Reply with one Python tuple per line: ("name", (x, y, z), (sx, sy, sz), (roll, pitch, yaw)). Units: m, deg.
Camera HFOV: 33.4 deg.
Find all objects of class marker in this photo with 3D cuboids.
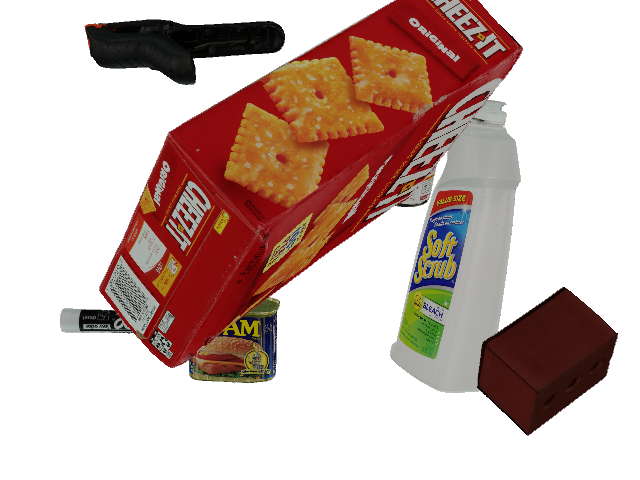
("marker", (-0.143, 0.064, 0.836), (0.121, 0.020, 0.020), (1, 0, 4))

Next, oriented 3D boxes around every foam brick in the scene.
("foam brick", (0.150, 0.080, 0.710), (0.078, 0.053, 0.051), (-31, 53, -23))

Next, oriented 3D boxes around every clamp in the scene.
("clamp", (-0.116, -0.158, 0.854), (0.172, 0.039, 0.120), (20, 28, 41))

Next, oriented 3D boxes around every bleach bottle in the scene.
("bleach bottle", (0.124, 0.001, 0.939), (0.068, 0.251, 0.103), (1, 15, -27))

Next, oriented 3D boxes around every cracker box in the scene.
("cracker box", (-0.005, -0.036, 0.585), (0.213, 0.072, 0.164), (-35, -11, -35))

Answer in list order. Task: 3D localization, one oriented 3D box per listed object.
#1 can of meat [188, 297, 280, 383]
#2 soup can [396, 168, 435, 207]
("can of meat", (-0.097, 0.109, 1.180), (0.102, 0.084, 0.057), (3, 14, 4))
("soup can", (0.092, -0.096, 1.147), (0.068, 0.102, 0.068), (6, 29, -3))
